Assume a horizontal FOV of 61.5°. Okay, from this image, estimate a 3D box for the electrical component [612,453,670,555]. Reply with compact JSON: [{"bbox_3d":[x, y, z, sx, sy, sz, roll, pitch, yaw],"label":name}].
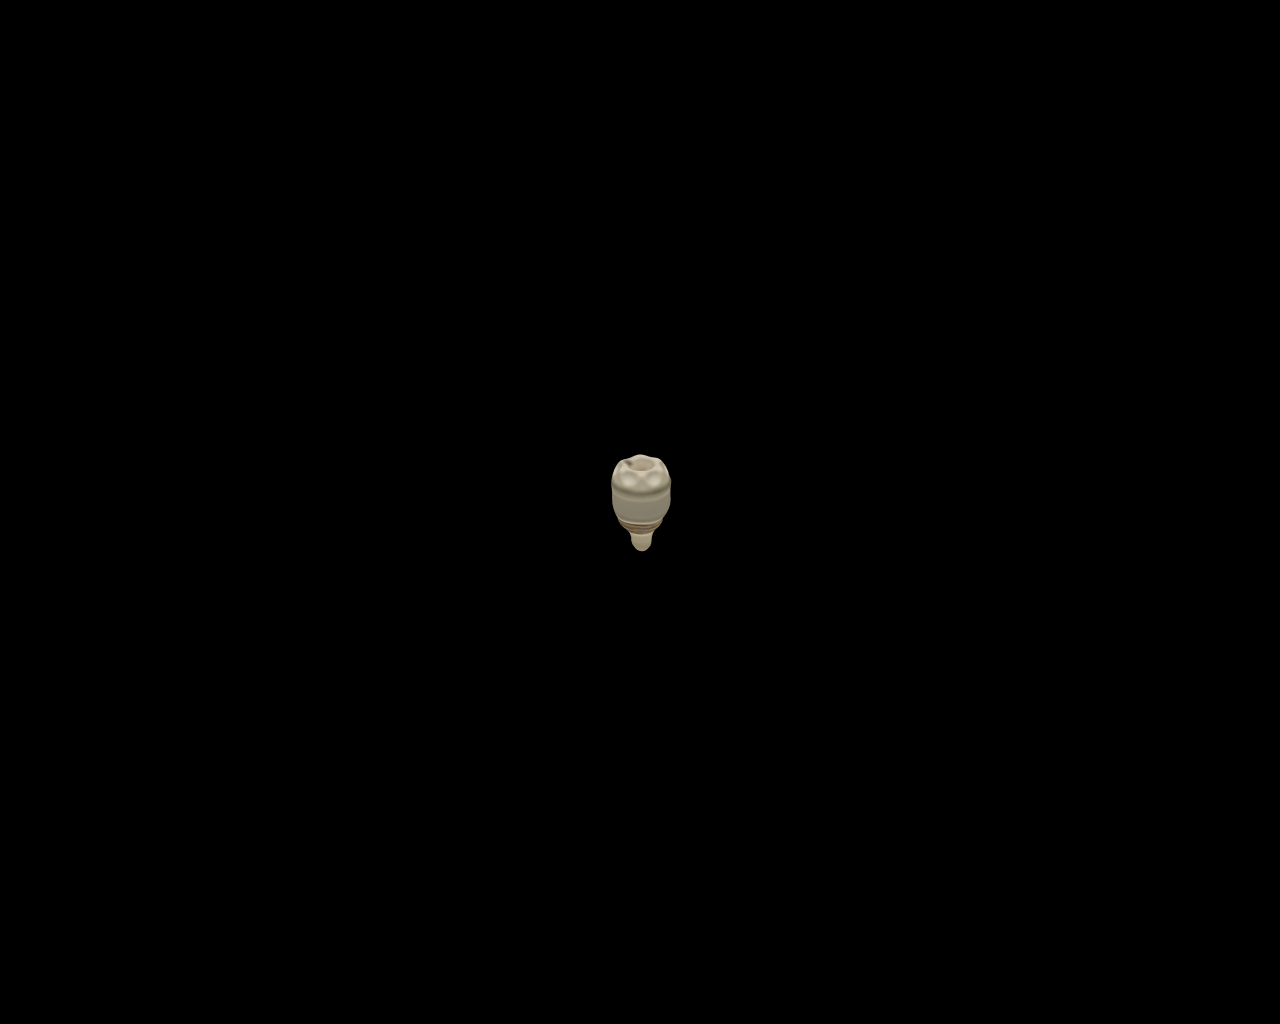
[{"bbox_3d":[0.001,-0.003,0.650,0.035,0.061,0.035,0,31,0],"label":"electrical component"}]
